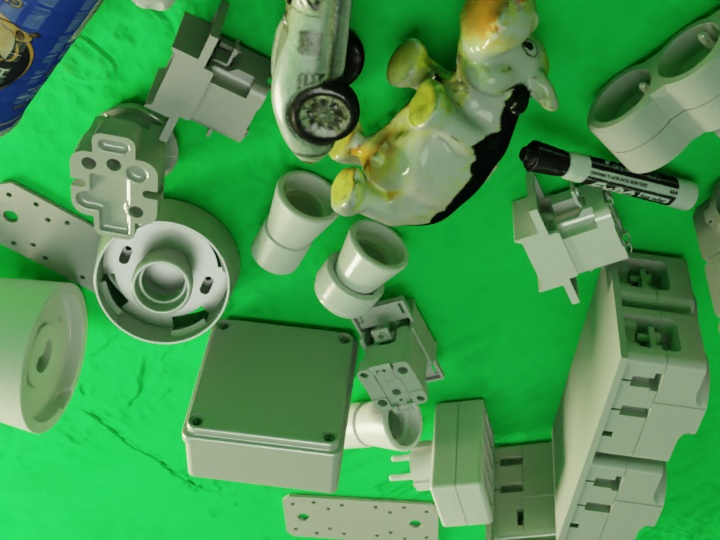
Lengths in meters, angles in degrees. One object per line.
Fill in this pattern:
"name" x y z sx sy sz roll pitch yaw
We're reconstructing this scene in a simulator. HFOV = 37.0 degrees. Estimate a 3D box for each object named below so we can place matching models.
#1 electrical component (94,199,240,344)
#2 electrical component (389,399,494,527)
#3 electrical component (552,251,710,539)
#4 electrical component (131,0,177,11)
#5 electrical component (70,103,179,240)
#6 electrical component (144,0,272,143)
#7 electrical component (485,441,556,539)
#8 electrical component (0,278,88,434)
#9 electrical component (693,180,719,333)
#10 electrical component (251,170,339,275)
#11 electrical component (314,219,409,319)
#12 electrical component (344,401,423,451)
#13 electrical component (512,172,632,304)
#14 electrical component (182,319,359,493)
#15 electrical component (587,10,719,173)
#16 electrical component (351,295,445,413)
"electrical component" -0.132 0.000 0.734 0.099 0.064 0.099 -1 113 -2
"electrical component" 0.059 0.146 0.807 0.076 0.083 0.047 -8 129 14
"electrical component" 0.180 0.091 0.729 0.060 0.105 0.186 8 131 1
"electrical component" -0.109 -0.175 0.589 0.035 0.035 0.061 21 127 -10
"electrical component" -0.146 -0.067 0.671 0.058 0.057 0.078 10 131 -1
"electrical component" -0.086 -0.111 0.636 0.064 0.042 0.081 23 130 -16
"electrical component" 0.134 0.232 0.803 0.060 0.186 0.105 -9 128 15
"electrical component" -0.243 0.057 0.761 0.060 0.108 0.108 10 131 7
"electrical component" 0.249 -0.001 0.612 0.062 0.150 0.089 33 127 -21
"electrical component" -0.045 -0.028 0.702 0.044 0.044 0.065 23 134 -12
"electrical component" 0.000 0.000 0.716 0.045 0.045 0.055 26 129 -14
"electrical component" 0.009 0.116 0.811 0.065 0.044 0.044 -12 130 41
"electrical component" 0.134 -0.024 0.680 0.064 0.042 0.081 -17 127 20
"electrical component" -0.061 0.095 0.764 0.109 0.108 0.056 6 133 2
"electrical component" 0.204 -0.098 0.600 0.138 0.052 0.074 -35 118 31
"electrical component" 0.025 0.061 0.753 0.042 0.063 0.081 -16 126 19
